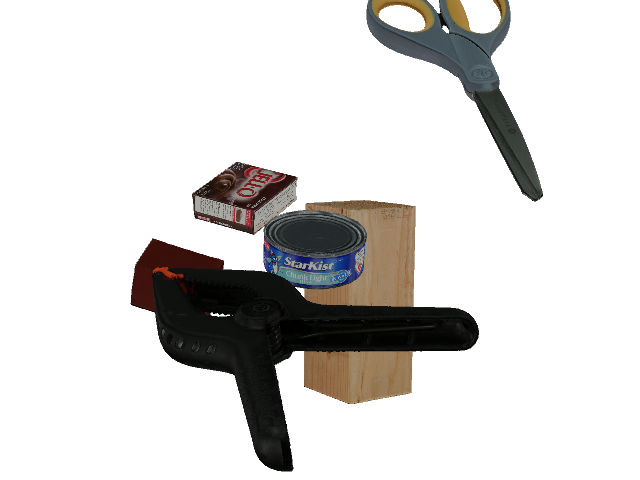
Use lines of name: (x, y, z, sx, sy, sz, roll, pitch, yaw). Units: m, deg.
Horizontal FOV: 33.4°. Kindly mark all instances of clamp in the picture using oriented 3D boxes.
clamp: (-0.023, 0.053, 0.639, 0.164, 0.036, 0.210, -22, 30, -33)

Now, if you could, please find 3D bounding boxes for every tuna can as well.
tuna can: (-0.005, 0.007, 0.886, 0.086, 0.034, 0.086, 3, 26, -1)

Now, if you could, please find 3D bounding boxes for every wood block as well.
wood block: (0.041, 0.063, 1.167, 0.090, 0.206, 0.091, -4, 9, -36)

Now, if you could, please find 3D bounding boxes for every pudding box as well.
pudding box: (-0.093, -0.054, 1.333, 0.090, 0.039, 0.113, 14, 34, 23)

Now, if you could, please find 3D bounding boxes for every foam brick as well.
foam brick: (-0.142, 0.042, 1.056, 0.078, 0.051, 0.053, 18, 34, 6)

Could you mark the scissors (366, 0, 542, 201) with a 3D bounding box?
scissors: (0.071, -0.094, 0.604, 0.096, 0.201, 0.016, 3, -44, 4)
